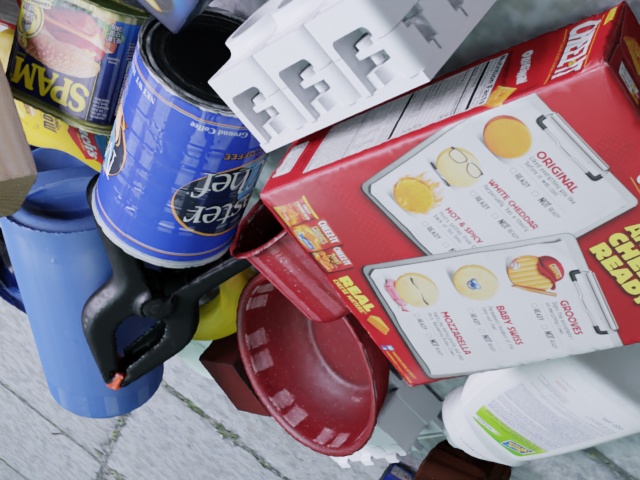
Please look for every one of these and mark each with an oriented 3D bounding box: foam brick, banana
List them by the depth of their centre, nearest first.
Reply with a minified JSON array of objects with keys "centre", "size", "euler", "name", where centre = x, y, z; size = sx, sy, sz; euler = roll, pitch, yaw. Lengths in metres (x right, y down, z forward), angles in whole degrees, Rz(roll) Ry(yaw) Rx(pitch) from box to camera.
[{"centre":[-0.091,0.061,0.956],"size":[0.069,0.037,0.198],"euler":[5,159,-29],"name":"banana"},{"centre":[-0.067,0.123,1.019],"size":[0.051,0.053,0.078],"euler":[4,135,45],"name":"foam brick"}]

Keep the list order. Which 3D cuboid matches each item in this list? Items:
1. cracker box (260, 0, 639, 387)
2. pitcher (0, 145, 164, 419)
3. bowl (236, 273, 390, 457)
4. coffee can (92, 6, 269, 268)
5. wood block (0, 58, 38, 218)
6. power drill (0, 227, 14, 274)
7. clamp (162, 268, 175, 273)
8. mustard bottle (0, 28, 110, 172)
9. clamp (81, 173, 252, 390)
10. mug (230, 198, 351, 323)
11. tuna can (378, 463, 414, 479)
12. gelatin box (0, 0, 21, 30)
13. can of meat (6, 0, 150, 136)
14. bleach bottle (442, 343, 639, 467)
[{"centre":[0.101,-0.013,0.581],"size":[0.214,0.072,0.164],"euler":[-19,120,37],"name":"cracker box"},{"centre":[-0.207,0.037,0.924],"size":[0.149,0.144,0.243],"euler":[45,146,39],"name":"pitcher"},{"centre":[0.004,0.090,0.861],"size":[0.162,0.055,0.162],"euler":[25,127,38],"name":"bowl"},{"centre":[-0.083,-0.065,0.692],"size":[0.103,0.102,0.140],"euler":[34,133,8],"name":"coffee can"},{"centre":[-0.273,-0.116,0.730],"size":[0.091,0.090,0.206],"euler":[-35,73,60],"name":"wood block"},{"centre":[-0.275,0.054,1.105],"size":[0.184,0.057,0.188],"euler":[42,170,-26],"name":"power drill"},{"centre":[-0.171,0.023,1.010],"size":[0.172,0.039,0.120],"euler":[19,146,31],"name":"clamp"},{"centre":[-0.165,-0.096,0.818],"size":[0.192,0.058,0.096],"euler":[23,128,24],"name":"mustard bottle"},{"centre":[-0.137,0.036,0.832],"size":[0.164,0.036,0.210],"euler":[19,124,-30],"name":"clamp"},{"centre":[-0.005,0.001,0.760],"size":[0.081,0.093,0.117],"euler":[45,-179,-21],"name":"mug"},{"centre":[0.060,0.259,1.029],"size":[0.034,0.086,0.086],"euler":[31,150,11],"name":"tuna can"},{"centre":[-0.240,-0.201,0.790],"size":[0.073,0.030,0.089],"euler":[22,146,29],"name":"gelatin box"},{"centre":[-0.167,-0.130,0.744],"size":[0.102,0.057,0.084],"euler":[25,108,23],"name":"can of meat"},{"centre":[0.146,0.108,0.753],"size":[0.102,0.068,0.251],"euler":[40,153,-2],"name":"bleach bottle"}]
